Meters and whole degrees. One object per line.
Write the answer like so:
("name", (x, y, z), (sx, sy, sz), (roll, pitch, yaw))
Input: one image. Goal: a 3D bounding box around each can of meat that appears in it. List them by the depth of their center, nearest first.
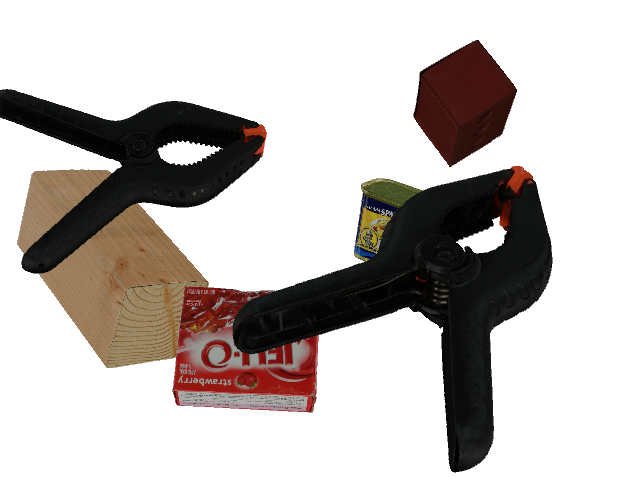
("can of meat", (0.089, -0.012, 1.185), (0.102, 0.084, 0.057), (22, 26, 30))

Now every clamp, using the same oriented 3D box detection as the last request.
("clamp", (0.059, 0.026, 0.474), (0.120, 0.039, 0.171), (38, 55, 24))
("clamp", (-0.141, -0.053, 0.812), (0.209, 0.164, 0.036), (-4, -31, -14))

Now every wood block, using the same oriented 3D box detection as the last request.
("wood block", (-0.206, 0.021, 1.037), (0.090, 0.091, 0.206), (-4, 35, -41))

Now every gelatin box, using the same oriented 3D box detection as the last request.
("gelatin box", (-0.046, 0.068, 0.677), (0.089, 0.073, 0.030), (3, -31, -1))

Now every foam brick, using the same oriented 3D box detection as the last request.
("foam brick", (0.106, -0.101, 0.795), (0.053, 0.051, 0.078), (-32, -16, -8))
